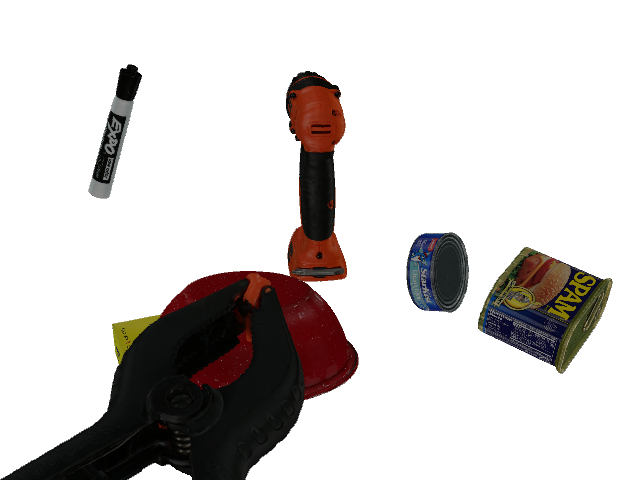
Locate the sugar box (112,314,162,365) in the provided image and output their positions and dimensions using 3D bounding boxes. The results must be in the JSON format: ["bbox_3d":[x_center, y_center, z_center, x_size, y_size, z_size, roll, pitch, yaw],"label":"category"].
[{"bbox_3d":[-0.100,0.100,1.007,0.176,0.048,0.093,-13,33,-16],"label":"sugar box"}]

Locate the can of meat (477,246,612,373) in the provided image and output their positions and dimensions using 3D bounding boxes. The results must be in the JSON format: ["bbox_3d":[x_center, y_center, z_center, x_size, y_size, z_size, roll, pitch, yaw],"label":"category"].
[{"bbox_3d":[0.201,0.059,0.959,0.084,0.057,0.101,25,44,24],"label":"can of meat"}]

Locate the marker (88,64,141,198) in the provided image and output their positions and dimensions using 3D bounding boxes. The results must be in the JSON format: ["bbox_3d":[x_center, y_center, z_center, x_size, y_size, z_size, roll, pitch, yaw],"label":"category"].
[{"bbox_3d":[-0.175,-0.093,0.910,0.020,0.121,0.020,17,24,-8],"label":"marker"}]

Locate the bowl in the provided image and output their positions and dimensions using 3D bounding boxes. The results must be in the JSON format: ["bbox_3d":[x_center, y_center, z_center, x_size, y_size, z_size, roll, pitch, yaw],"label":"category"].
[{"bbox_3d":[-0.052,0.061,0.767,0.162,0.055,0.162,1,16,0],"label":"bowl"}]

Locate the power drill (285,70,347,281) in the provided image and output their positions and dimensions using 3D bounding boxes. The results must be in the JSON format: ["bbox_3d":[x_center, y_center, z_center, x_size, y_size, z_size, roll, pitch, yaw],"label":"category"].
[{"bbox_3d":[-0.007,-0.066,1.050,0.057,0.188,0.184,-3,20,-2],"label":"power drill"}]

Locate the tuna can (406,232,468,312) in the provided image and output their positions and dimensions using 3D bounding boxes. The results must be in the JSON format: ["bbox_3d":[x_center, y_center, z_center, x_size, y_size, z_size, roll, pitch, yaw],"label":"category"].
[{"bbox_3d":[0.126,0.034,1.150,0.034,0.086,0.086,1,0,33],"label":"tuna can"}]

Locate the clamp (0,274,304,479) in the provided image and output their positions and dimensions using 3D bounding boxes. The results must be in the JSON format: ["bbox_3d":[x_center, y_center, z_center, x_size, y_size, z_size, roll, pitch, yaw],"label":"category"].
[{"bbox_3d":[-0.047,0.081,0.418,0.120,0.039,0.171,24,49,17],"label":"clamp"}]
